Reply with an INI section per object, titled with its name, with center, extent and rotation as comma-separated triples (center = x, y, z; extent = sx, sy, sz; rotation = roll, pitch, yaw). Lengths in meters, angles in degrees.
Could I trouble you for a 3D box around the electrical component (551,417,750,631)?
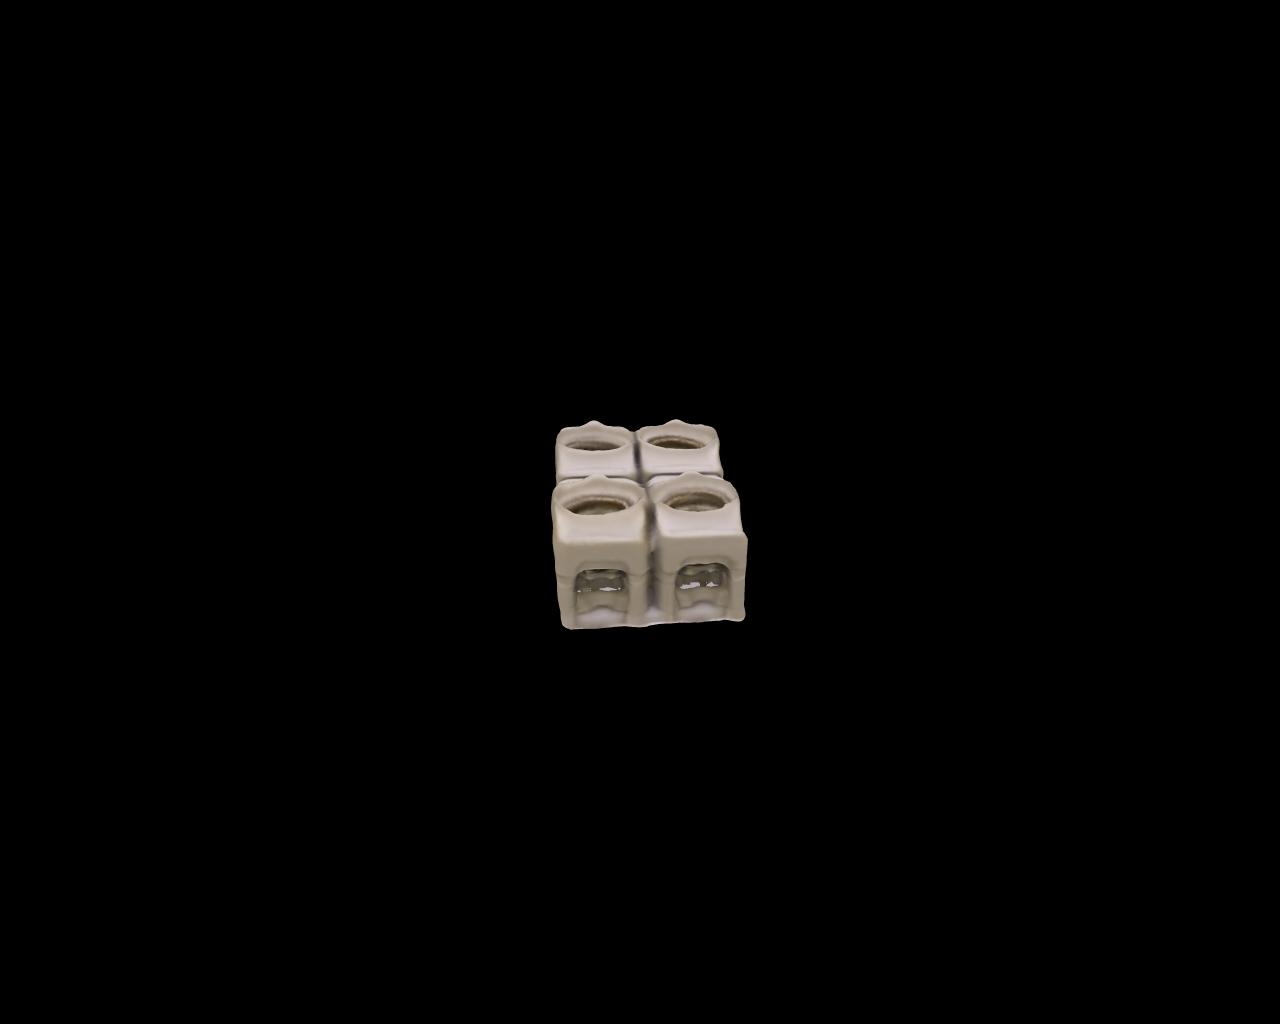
[electrical component]
center = 0.001, -0.003, 0.650
extent = 0.105, 0.060, 0.186
rotation = -1, 24, -3
